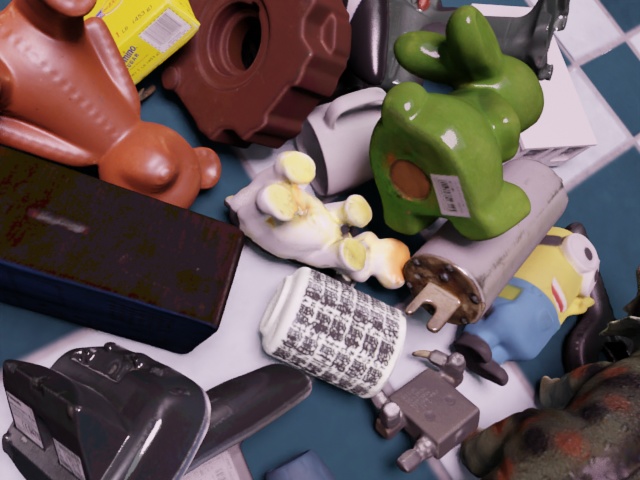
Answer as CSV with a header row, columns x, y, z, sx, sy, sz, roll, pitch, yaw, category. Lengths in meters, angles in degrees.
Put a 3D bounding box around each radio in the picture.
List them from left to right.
x,y,z,sx,sy,sz,roll,pitch,yaw,category
-0.179,0.009,0.374,0.229,0.131,0.073,20,64,-12,radio

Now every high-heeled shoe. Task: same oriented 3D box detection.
x,y,z,sx,sy,sz,roll,pitch,yaw,category
-0.028,-0.238,0.491,0.145,0.086,0.249,-5,60,-16,high-heeled shoe

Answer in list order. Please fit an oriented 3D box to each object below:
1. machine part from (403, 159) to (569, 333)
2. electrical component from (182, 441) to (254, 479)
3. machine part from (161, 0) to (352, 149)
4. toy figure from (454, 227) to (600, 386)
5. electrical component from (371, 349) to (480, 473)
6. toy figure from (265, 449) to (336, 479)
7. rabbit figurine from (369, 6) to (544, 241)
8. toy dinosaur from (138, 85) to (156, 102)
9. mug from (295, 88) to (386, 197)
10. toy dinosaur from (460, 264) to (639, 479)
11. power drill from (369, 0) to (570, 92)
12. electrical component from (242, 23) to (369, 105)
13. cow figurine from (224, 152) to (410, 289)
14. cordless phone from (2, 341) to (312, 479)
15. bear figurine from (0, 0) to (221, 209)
x,y,z,sx,sy,sz,roll,pitch,yaw,category
0.154,-0.004,0.490,0.079,0.079,0.243,47,59,2,machine part
-0.104,0.185,0.383,0.119,0.048,0.075,-15,75,-26,electrical component
-0.061,-0.168,0.461,0.056,0.179,0.179,-6,69,-56,machine part
0.198,0.054,0.523,0.180,0.082,0.089,-40,47,-20,toy figure
0.090,0.139,0.460,0.102,0.045,0.078,-23,37,-21,electrical component
0.006,0.236,0.391,0.064,0.058,0.154,-7,68,-49,toy figure
0.116,-0.103,0.447,0.170,0.121,0.159,-42,112,-29,rabbit figurine
-0.364,-0.132,0.379,0.471,0.105,0.198,14,61,-26,toy dinosaur
0.039,-0.102,0.500,0.107,0.109,0.081,-20,62,-16,mug
0.203,0.157,0.409,0.405,0.192,0.131,-34,66,-22,toy dinosaur
0.150,-0.239,0.570,0.208,0.086,0.232,11,70,23,power drill
-0.020,-0.186,0.548,0.115,0.058,0.134,-18,78,-27,electrical component
-0.001,0.001,0.474,0.167,0.098,0.068,35,55,-26,cow figurine
-0.108,0.111,0.382,0.184,0.147,0.088,-13,105,-47,cordless phone
-0.157,-0.079,0.392,0.120,0.132,0.195,-48,114,-13,bear figurine
